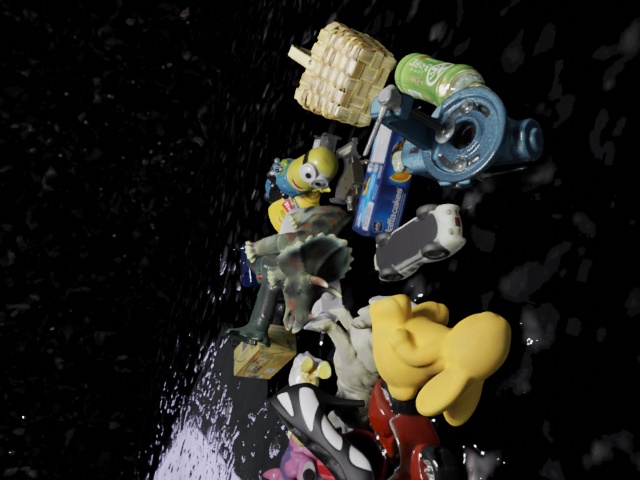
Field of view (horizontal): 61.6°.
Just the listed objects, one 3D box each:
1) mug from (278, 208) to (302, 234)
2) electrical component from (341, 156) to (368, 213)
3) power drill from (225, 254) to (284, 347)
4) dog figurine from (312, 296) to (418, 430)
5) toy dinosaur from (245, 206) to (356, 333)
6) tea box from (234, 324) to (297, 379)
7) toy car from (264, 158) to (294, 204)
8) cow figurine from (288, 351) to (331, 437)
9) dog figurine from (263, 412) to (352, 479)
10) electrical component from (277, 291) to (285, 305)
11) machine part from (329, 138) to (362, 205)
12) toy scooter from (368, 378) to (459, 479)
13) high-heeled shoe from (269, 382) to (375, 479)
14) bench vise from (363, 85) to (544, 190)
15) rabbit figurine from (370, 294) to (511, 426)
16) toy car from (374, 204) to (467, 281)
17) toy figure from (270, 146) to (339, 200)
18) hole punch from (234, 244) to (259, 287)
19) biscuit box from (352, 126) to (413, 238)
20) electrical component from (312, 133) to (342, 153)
[{"bbox_3d":[-0.060,-0.009,1.185,0.110,0.080,0.107,-18,26,19],"label":"mug"},{"bbox_3d":[0.074,-0.112,1.041,0.078,0.045,0.102,114,156,-47],"label":"electrical component"},{"bbox_3d":[-0.126,0.124,1.165,0.232,0.086,0.207,-3,55,52],"label":"power drill"},{"bbox_3d":[0.091,0.193,0.826,0.172,0.121,0.190,-14,96,35],"label":"dog figurine"},{"bbox_3d":[0.002,-0.001,0.997,0.192,0.131,0.405,-10,23,27],"label":"toy dinosaur"},{"bbox_3d":[-0.130,0.261,1.252,0.169,0.098,0.068,-49,36,45],"label":"tea box"},{"bbox_3d":[-0.074,-0.147,1.345,0.161,0.109,0.103,116,179,-57],"label":"toy car"},{"bbox_3d":[-0.037,0.305,1.053,0.098,0.068,0.167,179,105,-72],"label":"cow figurine"},{"bbox_3d":[-0.030,0.384,0.955,0.219,0.108,0.191,132,142,-53],"label":"dog figurine"},{"bbox_3d":[-0.068,0.075,1.254,0.115,0.058,0.134,-37,46,54],"label":"electrical component"},{"bbox_3d":[0.051,-0.139,1.117,0.084,0.039,0.139,-20,58,53],"label":"machine part"},{"bbox_3d":[0.110,0.281,0.731,0.135,0.075,0.184,-67,29,29],"label":"toy scooter"},{"bbox_3d":[0.000,0.313,0.731,0.086,0.145,0.249,84,-177,-52],"label":"high-heeled shoe"},{"bbox_3d":[0.144,-0.133,0.676,0.224,0.240,0.128,18,92,51],"label":"bench vise"},{"bbox_3d":[0.150,0.138,0.662,0.173,0.121,0.162,-17,53,42],"label":"rabbit figurine"},{"bbox_3d":[0.143,0.008,0.814,0.202,0.056,0.073,141,130,-58],"label":"toy car"},{"bbox_3d":[-0.036,-0.142,1.142,0.180,0.082,0.089,-14,65,55],"label":"toy figure"},{"bbox_3d":[-0.137,0.061,1.333,0.092,0.142,0.115,-178,86,-68],"label":"hole punch"},{"bbox_3d":[0.116,-0.101,0.918,0.059,0.063,0.202,22,99,66],"label":"biscuit box"},{"bbox_3d":[0.005,-0.182,1.228,0.075,0.048,0.119,-173,95,-67],"label":"electrical component"}]
